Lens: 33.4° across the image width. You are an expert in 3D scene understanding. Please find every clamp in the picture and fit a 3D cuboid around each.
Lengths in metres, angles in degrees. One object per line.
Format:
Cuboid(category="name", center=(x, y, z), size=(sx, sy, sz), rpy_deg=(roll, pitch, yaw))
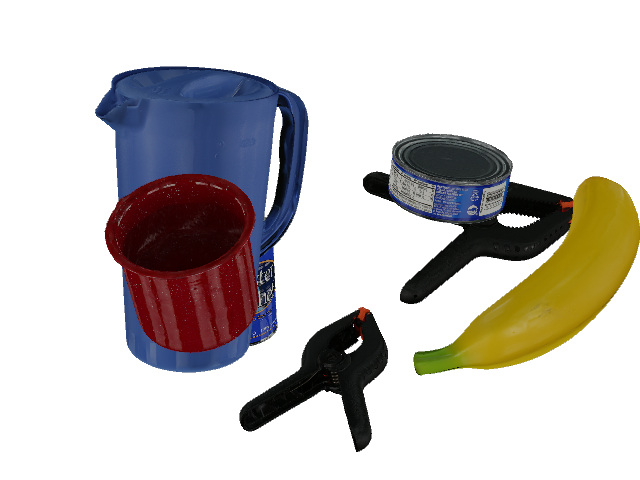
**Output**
Cuboid(category="clamp", center=(0.153, -0.008, 1.045), size=(0.210, 0.164, 0.036), rpy_deg=(-2, -41, -5))
Cuboid(category="clamp", center=(0.020, 0.123, 0.951), size=(0.120, 0.039, 0.171), rpy_deg=(17, 44, 27))

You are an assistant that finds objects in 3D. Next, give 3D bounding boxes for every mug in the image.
Cuboid(category="mug", center=(-0.092, 0.012, 0.690), size=(0.117, 0.081, 0.093), rpy_deg=(31, 55, 32))

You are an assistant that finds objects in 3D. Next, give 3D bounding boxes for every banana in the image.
Cuboid(category="banana", center=(0.127, 0.012, 0.559), size=(0.070, 0.037, 0.197), rpy_deg=(13, 36, 38))

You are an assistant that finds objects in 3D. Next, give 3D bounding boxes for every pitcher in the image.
Cuboid(category="pitcher", center=(-0.098, -0.020, 0.895), size=(0.149, 0.243, 0.145), rpy_deg=(7, 21, 7))

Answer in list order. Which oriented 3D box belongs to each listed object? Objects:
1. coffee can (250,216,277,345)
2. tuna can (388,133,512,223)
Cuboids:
Cuboid(category="coffee can", center=(-0.107, 0.047, 1.326), size=(0.103, 0.140, 0.103), rpy_deg=(-1, 26, 0))
Cuboid(category="tuna can", center=(0.092, -0.045, 0.762), size=(0.086, 0.034, 0.086), rpy_deg=(5, 27, -3))
